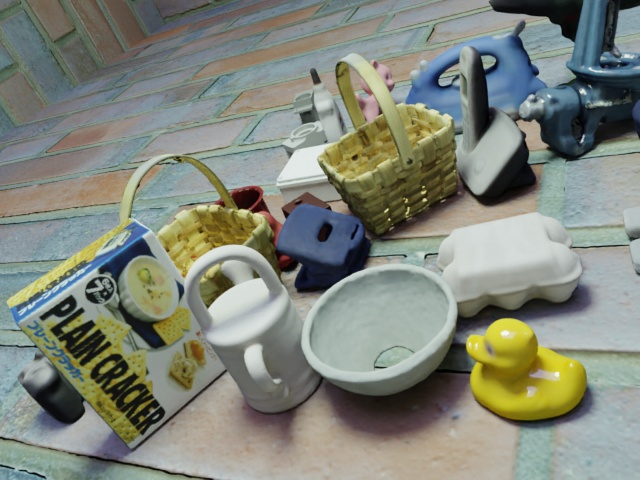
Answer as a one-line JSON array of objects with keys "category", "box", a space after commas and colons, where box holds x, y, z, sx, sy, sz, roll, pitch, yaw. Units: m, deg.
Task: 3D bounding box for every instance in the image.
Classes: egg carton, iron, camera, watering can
[{"category": "egg carton", "box": [0.205, 0.028, 0.635, 0.150, 0.069, 0.107, -13, 34, 17]}, {"category": "iron", "box": [0.242, -0.270, 0.976, 0.257, 0.142, 0.118, -14, 34, 16]}, {"category": "camera", "box": [-0.300, 0.160, 0.743, 0.136, 0.101, 0.143, 11, 46, 43]}, {"category": "watering can", "box": [-0.078, 0.084, 0.620, 0.101, 0.194, 0.172, -36, 34, -17]}]

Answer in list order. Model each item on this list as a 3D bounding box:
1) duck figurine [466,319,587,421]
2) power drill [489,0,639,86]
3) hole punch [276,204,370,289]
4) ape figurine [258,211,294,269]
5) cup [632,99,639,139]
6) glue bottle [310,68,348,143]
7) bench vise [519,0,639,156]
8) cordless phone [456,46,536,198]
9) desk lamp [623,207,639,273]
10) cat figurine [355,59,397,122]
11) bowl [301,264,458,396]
[{"category": "duck figurine", "box": [0.182, 0.109, 0.517, 0.104, 0.086, 0.077, -2, 39, 32]}, {"category": "power drill", "box": [0.394, -0.318, 0.884, 0.229, 0.209, 0.075, -14, 34, 16]}, {"category": "hole punch", "box": [0.007, 0.003, 0.780, 0.100, 0.091, 0.109, -6, 36, 27]}, {"category": "ape figurine", "box": [-0.073, -0.001, 0.837, 0.077, 0.092, 0.076, 12, 47, 43]}, {"category": "cup", "box": [0.421, -0.116, 0.679, 0.091, 0.095, 0.118, 8, 44, 41]}, {"category": "glue bottle", "box": [0.016, -0.229, 1.034, 0.037, 0.173, 0.078, -17, 33, 12]}, {"category": "bench vise", "box": [0.370, -0.235, 0.769, 0.208, 0.220, 0.121, -36, 34, -18]}, {"category": "cordless phone", "box": [0.226, -0.164, 0.792, 0.094, 0.185, 0.147, -21, 32, 5]}, {"category": "desk lamp", "box": [0.395, -0.082, 0.535, 0.202, 0.214, 0.118, -8, 36, 24]}, {"category": "cat figurine", "box": [0.104, -0.290, 1.118, 0.067, 0.118, 0.128, 6, 43, 39]}, {"category": "bowl", "box": [0.068, 0.105, 0.606, 0.167, 0.075, 0.167, -17, 33, 12]}]
